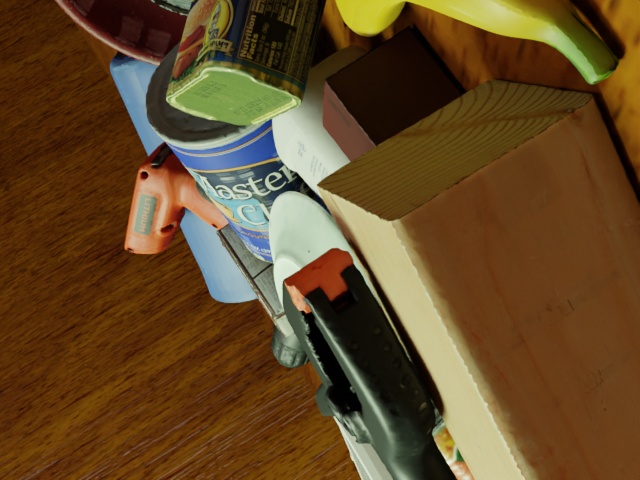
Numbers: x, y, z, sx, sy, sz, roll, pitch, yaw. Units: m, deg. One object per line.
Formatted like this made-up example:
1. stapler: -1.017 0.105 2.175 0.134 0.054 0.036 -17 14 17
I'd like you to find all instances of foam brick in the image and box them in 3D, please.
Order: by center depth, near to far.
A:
1. foam brick: 0.043 -0.050 0.509 0.078 0.051 0.053 54 169 14

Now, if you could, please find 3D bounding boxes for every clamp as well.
1. clamp: 0.021 0.073 0.514 0.165 0.036 0.210 42 163 47

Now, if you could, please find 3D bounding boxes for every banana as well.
1. banana: 0.037 -0.099 0.414 0.069 0.037 0.198 62 171 -24

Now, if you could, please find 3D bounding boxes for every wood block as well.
1. wood block: 0.094 0.048 0.438 0.206 0.090 0.091 61 172 -19

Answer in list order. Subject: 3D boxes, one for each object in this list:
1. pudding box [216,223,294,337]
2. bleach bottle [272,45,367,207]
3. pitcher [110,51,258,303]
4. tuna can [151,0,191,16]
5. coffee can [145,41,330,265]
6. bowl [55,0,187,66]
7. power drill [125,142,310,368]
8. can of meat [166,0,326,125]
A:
1. pudding box: -0.005 0.001 0.775 0.090 0.113 0.039 55 174 27
2. bleach bottle: 0.071 0.018 0.570 0.251 0.068 0.102 54 173 14
3. pitcher: -0.081 -0.074 0.945 0.145 0.149 0.243 -74 -37 -61
4. tuna can: -0.067 -0.170 0.600 0.086 0.086 0.033 66 -160 -46
5. coffee can: -0.036 -0.062 0.701 0.103 0.103 0.140 51 177 40
6. bowl: -0.099 -0.181 0.689 0.162 0.162 0.055 70 -150 -55
7. power drill: -0.066 0.009 0.885 0.188 0.057 0.185 23 127 7
8. can of meat: -0.036 -0.109 0.545 0.057 0.084 0.102 16 170 -21
